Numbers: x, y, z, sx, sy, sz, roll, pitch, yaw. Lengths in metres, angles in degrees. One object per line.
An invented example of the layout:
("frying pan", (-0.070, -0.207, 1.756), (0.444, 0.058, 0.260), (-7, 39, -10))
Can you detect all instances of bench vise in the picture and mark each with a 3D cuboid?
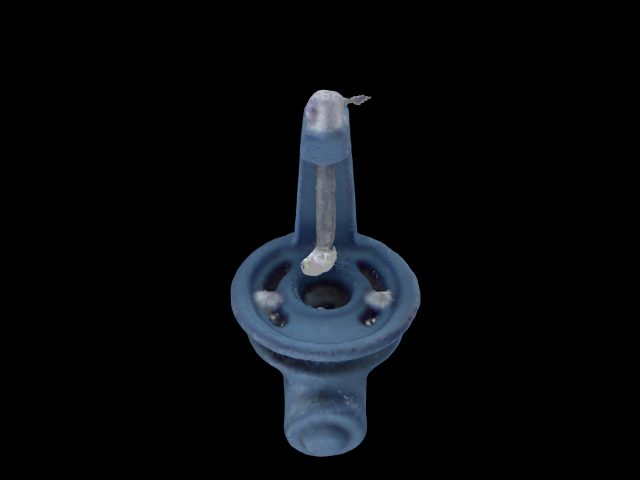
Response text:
("bench vise", (-0.008, 0.003, 0.397), (0.122, 0.220, 0.207), (-7, 22, -16))
